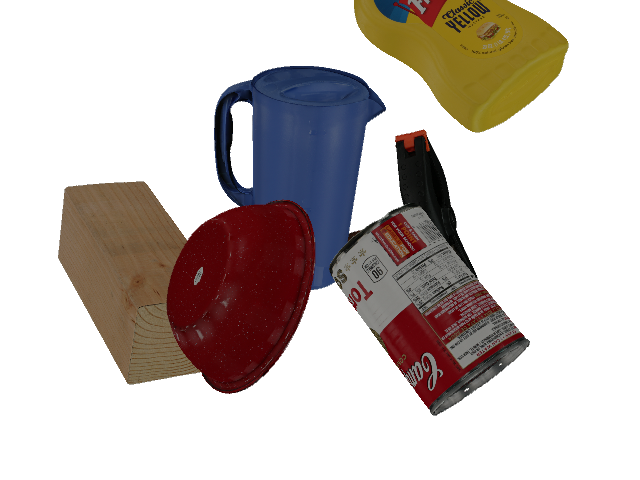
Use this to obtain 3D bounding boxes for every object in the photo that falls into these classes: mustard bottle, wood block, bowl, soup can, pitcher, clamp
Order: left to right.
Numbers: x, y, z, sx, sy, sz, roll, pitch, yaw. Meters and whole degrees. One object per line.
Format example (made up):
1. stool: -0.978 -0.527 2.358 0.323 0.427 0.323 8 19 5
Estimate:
1. wood block: -0.179 0.034 1.040 0.090 0.091 0.206 -6 36 -31
2. bowl: -0.073 0.035 0.831 0.055 0.162 0.162 23 -12 -31
3. pitcher: -0.029 -0.070 1.221 0.144 0.243 0.149 -20 36 -40
4. soup can: 0.060 0.038 0.604 0.068 0.102 0.068 -33 -16 -11
5. mustard bottle: 0.082 -0.168 0.784 0.096 0.192 0.058 -37 -24 -18
6. clamp: 0.097 -0.006 0.919 0.039 0.171 0.120 -17 19 16

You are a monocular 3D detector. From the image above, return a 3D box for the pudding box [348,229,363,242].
1. pudding box: 0.073 0.017 1.350 0.113 0.039 0.090 -17 28 -25
